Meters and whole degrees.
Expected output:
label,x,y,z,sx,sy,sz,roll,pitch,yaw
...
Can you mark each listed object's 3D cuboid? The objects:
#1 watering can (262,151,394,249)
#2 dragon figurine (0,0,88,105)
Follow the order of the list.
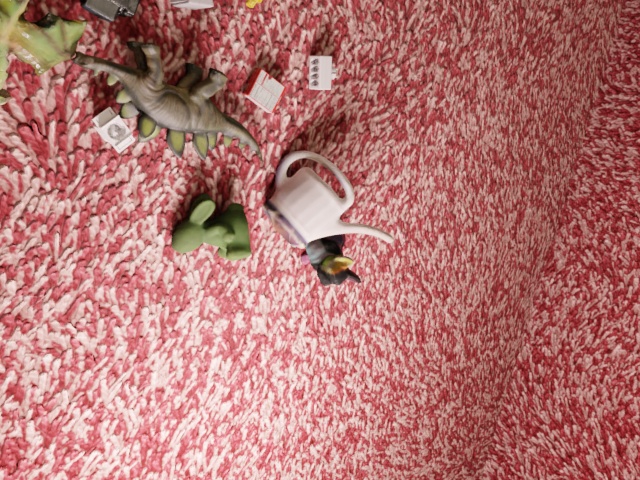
label,x,y,z,sx,sy,sz,roll,pitch,yaw
watering can,0.004,-0.066,1.305,0.225,0.103,0.349,-43,85,-4
dragon figurine,-0.477,-0.388,0.837,0.412,0.123,0.240,-57,167,-6
